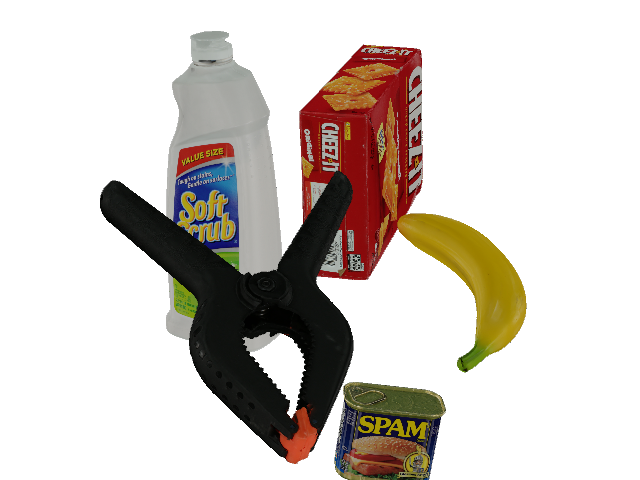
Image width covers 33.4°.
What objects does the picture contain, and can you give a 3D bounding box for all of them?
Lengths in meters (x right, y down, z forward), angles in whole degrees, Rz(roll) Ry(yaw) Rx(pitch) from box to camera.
[{"bbox_3d":[-0.046,0.034,0.630,0.164,0.210,0.036,1,-42,-13],"label":"clamp"},{"bbox_3d":[0.114,0.026,0.824,0.069,0.037,0.198,-7,32,-7],"label":"banana"},{"bbox_3d":[-0.083,-0.039,0.844,0.103,0.251,0.068,11,28,28],"label":"bleach bottle"},{"bbox_3d":[0.067,0.196,1.072,0.102,0.084,0.057,7,17,-5],"label":"can of meat"},{"bbox_3d":[0.045,-0.082,1.034,0.072,0.164,0.213,7,27,17],"label":"cracker box"}]
